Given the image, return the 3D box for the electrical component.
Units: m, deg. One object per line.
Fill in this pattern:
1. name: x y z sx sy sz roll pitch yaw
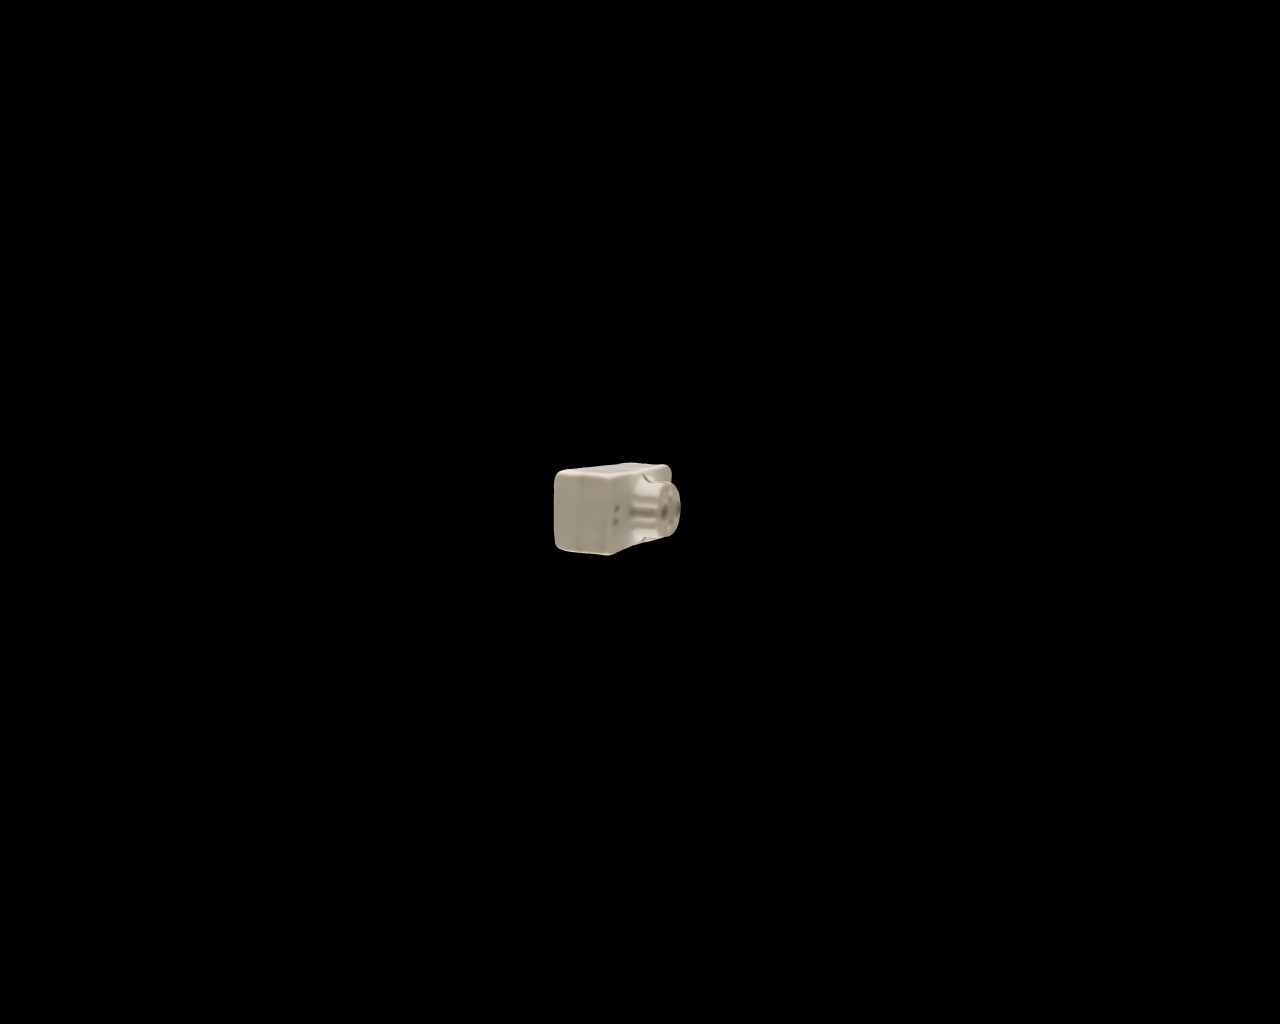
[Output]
1. electrical component: 0.001 -0.003 0.650 0.076 0.047 0.083 4 8 28
